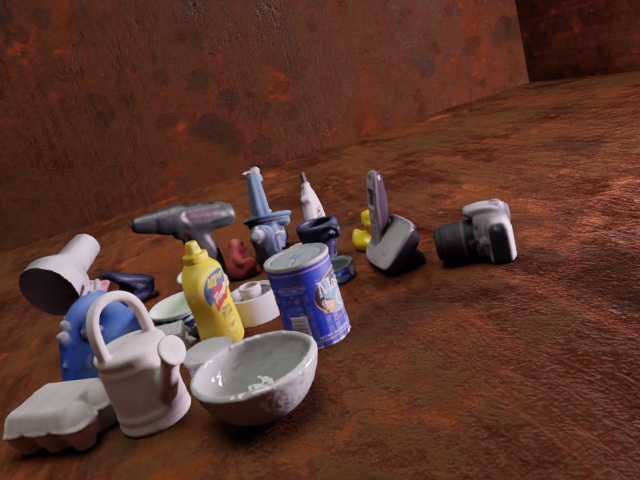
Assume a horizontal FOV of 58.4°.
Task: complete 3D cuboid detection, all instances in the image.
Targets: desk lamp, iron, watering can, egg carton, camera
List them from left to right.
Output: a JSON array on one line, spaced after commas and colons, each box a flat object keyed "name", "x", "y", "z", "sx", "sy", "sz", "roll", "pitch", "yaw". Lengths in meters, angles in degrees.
[{"name": "egg carton", "x": -0.367, "y": 0.252, "z": 0.819, "sx": 0.150, "sy": 0.069, "sz": 0.107, "roll": -11, "pitch": 17, "yaw": 18}, {"name": "desk lamp", "x": -0.488, "y": 0.106, "z": 1.177, "sx": 0.117, "sy": 0.214, "sz": 0.203, "roll": -12, "pitch": 16, "yaw": 16}, {"name": "iron", "x": -0.407, "y": 0.170, "z": 1.007, "sx": 0.118, "sy": 0.141, "sz": 0.258, "roll": -16, "pitch": 16, "yaw": 3}, {"name": "watering can", "x": -0.249, "y": 0.160, "z": 0.785, "sx": 0.172, "sy": 0.194, "sz": 0.101, "roll": -12, "pitch": 16, "yaw": 15}, {"name": "camera", "x": 0.276, "y": -0.019, "z": 1.040, "sx": 0.136, "sy": 0.101, "sz": 0.143, "roll": -12, "pitch": 16, "yaw": 15}]

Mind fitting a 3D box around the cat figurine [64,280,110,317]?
[{"name": "cat figurine", "x": -0.531, "y": 0.137, "z": 1.291, "sx": 0.127, "sy": 0.118, "sz": 0.067, "roll": -13, "pitch": 16, "yaw": 12}]

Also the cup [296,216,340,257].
[{"name": "cup", "x": 0.011, "y": 0.004, "z": 1.239, "sx": 0.092, "sy": 0.095, "sz": 0.117, "roll": -28, "pitch": 19, "yaw": -35}]

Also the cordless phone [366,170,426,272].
[{"name": "cordless phone", "x": 0.127, "y": -0.039, "z": 1.104, "sx": 0.094, "sy": 0.185, "sz": 0.147, "roll": -20, "pitch": 16, "yaw": -12}]

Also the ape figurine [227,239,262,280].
[{"name": "ape figurine", "x": -0.184, "y": 0.040, "z": 1.319, "sx": 0.076, "sy": 0.092, "sz": 0.077, "roll": -19, "pitch": 16, "yaw": -9}]

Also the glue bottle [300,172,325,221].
[{"name": "glue bottle", "x": -0.023, "y": -0.089, "z": 1.447, "sx": 0.037, "sy": 0.173, "sz": 0.078, "roll": -11, "pitch": 17, "yaw": 20}]

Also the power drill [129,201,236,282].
[{"name": "power drill", "x": -0.288, "y": 0.013, "z": 1.302, "sx": 0.230, "sy": 0.208, "sz": 0.075, "roll": -23, "pitch": 17, "yaw": -23}]

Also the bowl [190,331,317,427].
[{"name": "bowl", "x": -0.076, "y": 0.188, "z": 0.736, "sx": 0.167, "sy": 0.075, "sz": 0.167, "roll": -15, "pitch": 16, "yaw": 5}]

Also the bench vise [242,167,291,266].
[{"name": "bench vise", "x": -0.128, "y": -0.063, "z": 1.380, "sx": 0.121, "sy": 0.220, "sz": 0.207, "roll": -19, "pitch": 16, "yaw": -7}]

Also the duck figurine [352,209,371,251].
[{"name": "duck figurine", "x": 0.113, "y": -0.026, "z": 1.256, "sx": 0.104, "sy": 0.086, "sz": 0.078, "roll": -5, "pitch": 20, "yaw": 36}]

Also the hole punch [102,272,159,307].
[{"name": "hole punch", "x": -0.456, "y": 0.104, "z": 1.378, "sx": 0.101, "sy": 0.091, "sz": 0.108, "roll": -29, "pitch": 20, "yaw": -37}]
